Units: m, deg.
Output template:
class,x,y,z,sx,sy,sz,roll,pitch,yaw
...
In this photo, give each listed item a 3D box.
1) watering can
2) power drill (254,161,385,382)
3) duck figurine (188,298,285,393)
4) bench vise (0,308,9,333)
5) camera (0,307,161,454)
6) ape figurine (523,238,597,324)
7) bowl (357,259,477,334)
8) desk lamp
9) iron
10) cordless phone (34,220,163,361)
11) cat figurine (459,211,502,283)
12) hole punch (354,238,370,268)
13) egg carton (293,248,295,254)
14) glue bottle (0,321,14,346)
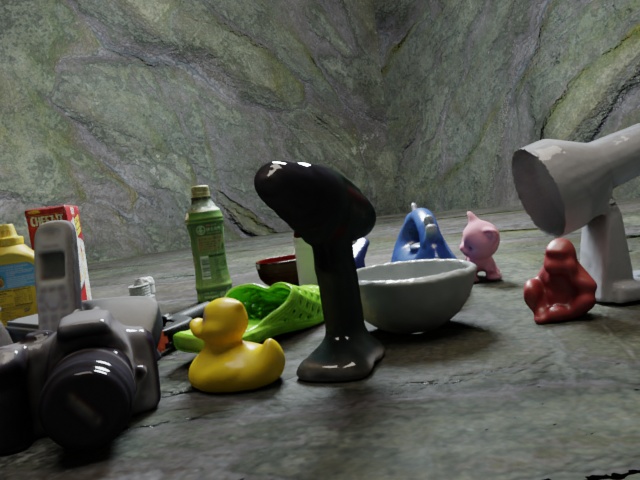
class,x,y,z,sx,sy,sz,roll,pitch,yaw
watering can,0.011,0.003,0.950,0.172,0.194,0.101,-3,6,42
power drill,0.009,0.026,0.570,0.075,0.208,0.230,-6,5,19
duck figurine,-0.087,0.100,0.571,0.104,0.086,0.078,-5,5,26
bench vise,-0.485,0.074,0.692,0.121,0.220,0.208,-6,5,12
camera,-0.209,0.116,0.476,0.143,0.101,0.136,-9,5,-17
ape figurine,0.275,0.044,0.656,0.076,0.092,0.077,-12,6,-44
bowl,0.108,0.071,0.696,0.167,0.075,0.167,-7,5,1
desk lamp,0.356,-0.033,0.717,0.203,0.213,0.118,-8,5,-4
iron,0.168,0.014,0.896,0.118,0.141,0.258,-7,5,2
cordless phone,-0.261,0.066,0.652,0.147,0.185,0.094,-7,5,9
cat figurine,0.266,0.009,0.956,0.067,0.118,0.128,-6,5,11
hole punch,0.037,0.043,1.064,0.108,0.091,0.101,-5,5,31
egg carton,-0.007,0.045,1.242,0.107,0.069,0.150,-8,5,-5
glue bottle,-0.346,0.090,0.569,0.037,0.173,0.078,-5,5,30
